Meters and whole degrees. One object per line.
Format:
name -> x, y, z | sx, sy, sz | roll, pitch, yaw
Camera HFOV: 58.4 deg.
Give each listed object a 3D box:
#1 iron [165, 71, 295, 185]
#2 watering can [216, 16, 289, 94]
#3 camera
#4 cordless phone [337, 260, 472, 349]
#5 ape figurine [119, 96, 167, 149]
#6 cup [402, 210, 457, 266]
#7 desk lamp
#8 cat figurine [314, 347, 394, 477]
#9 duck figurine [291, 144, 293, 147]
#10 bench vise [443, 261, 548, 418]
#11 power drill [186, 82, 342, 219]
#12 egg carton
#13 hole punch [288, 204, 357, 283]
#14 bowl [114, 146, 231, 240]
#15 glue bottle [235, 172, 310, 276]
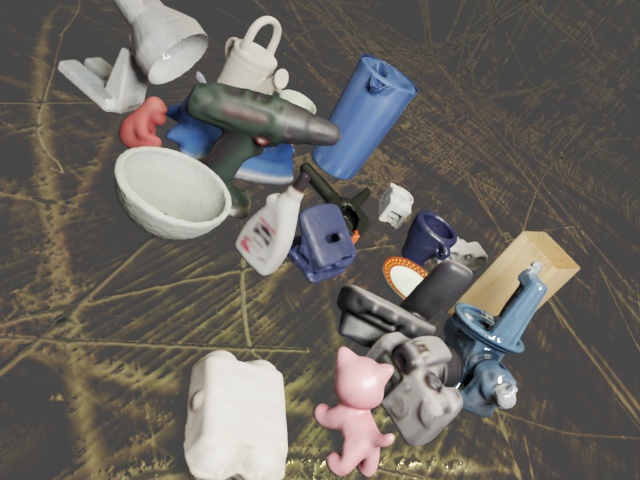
iron -> -0.133, -0.193, 1.010 | 0.259, 0.141, 0.118 | 16, 36, -28
watering can -> -0.134, -0.373, 1.201 | 0.173, 0.194, 0.101 | 36, 31, 2
camera -> 0.153, 0.190, 0.798 | 0.137, 0.100, 0.143 | 2, 44, -41
cordless phone -> 0.121, 0.078, 0.838 | 0.148, 0.185, 0.094 | 26, 32, -14
ape figurine -> -0.274, -0.186, 0.916 | 0.076, 0.092, 0.077 | 24, 33, -17
cup -> 0.204, 0.014, 1.088 | 0.092, 0.095, 0.117 | 17, 36, -27
desk lamp -> -0.306, -0.315, 0.944 | 0.203, 0.213, 0.118 | 39, 32, 7
cat figurine -> 0.050, 0.196, 0.678 | 0.067, 0.117, 0.127 | 11, 39, -33
duck figurine -> -0.092, -0.232, 1.153 | 0.104, 0.086, 0.078 | 36, 31, 3
bench vise -> 0.280, 0.149, 0.858 | 0.122, 0.219, 0.207 | 14, 37, -30
power drill -> -0.110, -0.139, 0.894 | 0.230, 0.208, 0.075 | 23, 33, -19
egg carton -> -0.090, 0.188, 0.605 | 0.107, 0.069, 0.150 | 19, 35, -24
hole punch -> 0.008, 0.003, 0.925 | 0.101, 0.091, 0.109 | 47, 33, 19
bowl -> -0.215, -0.054, 0.809 | 0.168, 0.074, 0.167 | 24, 33, -17
glue bottle -> -0.060, -0.031, 0.828 | 0.078, 0.173, 0.037 | 43, 32, 15
